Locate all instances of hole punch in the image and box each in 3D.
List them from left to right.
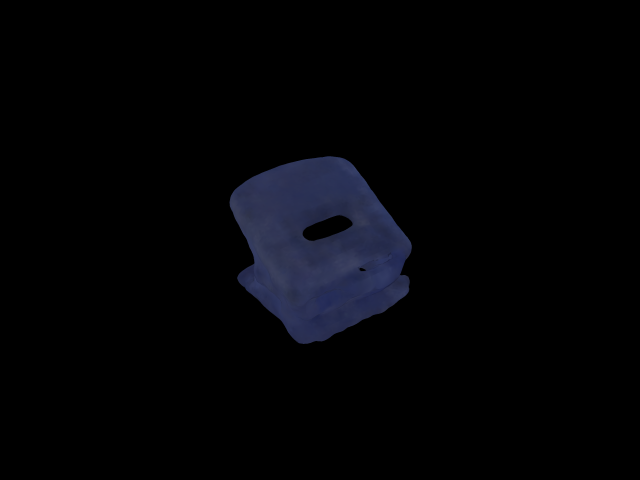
[{"bbox_3d":[0.004,0.001,0.400,0.109,0.091,0.100,-22,39,-30],"label":"hole punch"}]
